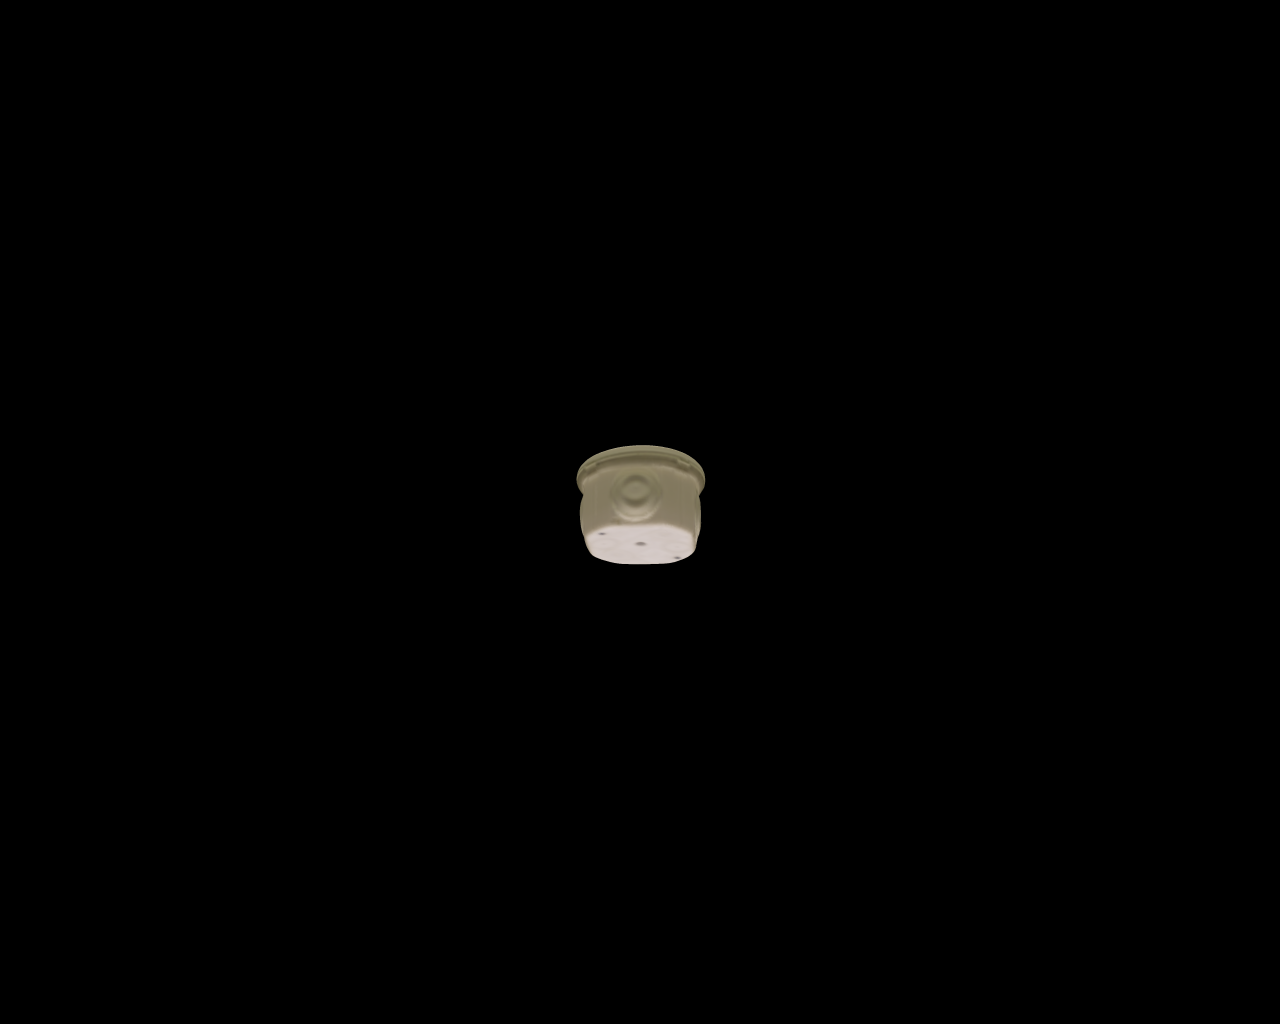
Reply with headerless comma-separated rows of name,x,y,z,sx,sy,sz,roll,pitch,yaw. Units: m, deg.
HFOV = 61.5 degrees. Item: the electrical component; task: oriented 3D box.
electrical component,0.001,-0.003,0.650,0.080,0.051,0.080,0,-23,0
